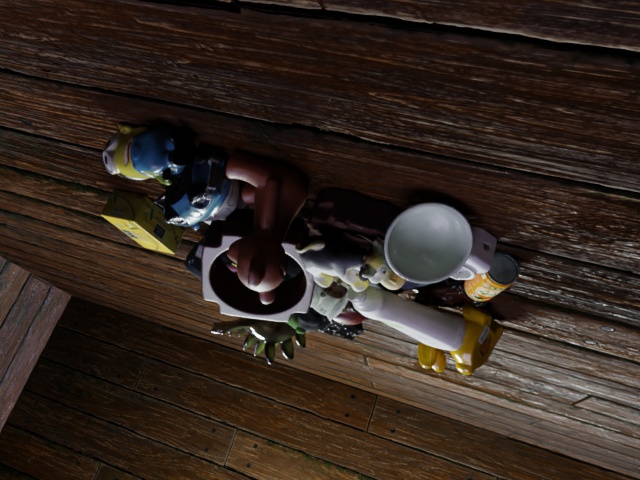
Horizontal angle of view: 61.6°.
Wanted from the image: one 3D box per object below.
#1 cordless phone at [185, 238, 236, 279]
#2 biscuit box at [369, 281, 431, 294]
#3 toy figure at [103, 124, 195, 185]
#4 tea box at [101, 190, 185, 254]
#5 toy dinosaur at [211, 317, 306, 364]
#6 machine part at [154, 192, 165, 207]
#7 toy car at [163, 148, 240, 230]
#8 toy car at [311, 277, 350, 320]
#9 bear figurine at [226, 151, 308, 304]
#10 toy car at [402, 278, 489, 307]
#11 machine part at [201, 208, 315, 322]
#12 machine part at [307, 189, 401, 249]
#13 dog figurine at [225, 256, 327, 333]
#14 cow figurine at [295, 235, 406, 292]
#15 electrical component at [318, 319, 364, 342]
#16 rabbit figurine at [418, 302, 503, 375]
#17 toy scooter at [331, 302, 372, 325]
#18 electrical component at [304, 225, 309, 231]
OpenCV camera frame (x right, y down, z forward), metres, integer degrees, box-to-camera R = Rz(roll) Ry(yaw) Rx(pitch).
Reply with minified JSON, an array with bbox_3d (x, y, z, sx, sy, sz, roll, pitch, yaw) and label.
[{"bbox_3d":[-0.221,0.054,1.278,0.147,0.088,0.184,28,-175,8],"label":"cordless phone"},{"bbox_3d":[0.144,0.051,0.944,0.063,0.059,0.202,26,160,-14],"label":"biscuit box"},{"bbox_3d":[-0.264,-0.129,0.834,0.180,0.082,0.089,2,151,35],"label":"toy figure"},{"bbox_3d":[-0.392,-0.038,1.202,0.098,0.068,0.169,10,159,24],"label":"tea box"},{"bbox_3d":[-0.084,0.184,1.304,0.105,0.198,0.471,19,-164,35],"label":"toy dinosaur"},{"bbox_3d":[-0.256,-0.081,1.010,0.084,0.039,0.139,29,157,-37],"label":"machine part"},{"bbox_3d":[-0.183,-0.079,0.870,0.103,0.109,0.162,16,156,-36],"label":"toy car"},{"bbox_3d":[0.037,0.072,1.012,0.073,0.056,0.201,30,131,2],"label":"toy car"},{"bbox_3d":[-0.094,-0.016,0.799,0.132,0.196,0.120,14,162,18],"label":"bear figurine"},{"bbox_3d":[0.220,0.098,1.009,0.089,0.053,0.202,28,157,-30],"label":"toy car"},{"bbox_3d":[-0.106,0.046,0.961,0.201,0.087,0.201,7,128,-3],"label":"machine part"},{"bbox_3d":[0.063,-0.013,0.862,0.179,0.056,0.179,17,160,6],"label":"machine part"},{"bbox_3d":[-0.093,0.089,1.109,0.219,0.191,0.108,11,171,-24],"label":"dog figurine"},{"bbox_3d":[0.047,0.029,0.812,0.168,0.068,0.098,4,151,35],"label":"cow figurine"},{"bbox_3d":[0.031,0.158,1.236,0.134,0.115,0.058,27,124,-19],"label":"electrical component"},{"bbox_3d":[0.267,0.197,1.116,0.173,0.162,0.121,26,180,40],"label":"rabbit figurine"},{"bbox_3d":[0.108,0.142,1.156,0.184,0.075,0.135,3,173,-45],"label":"toy scooter"},{"bbox_3d":[-0.002,-0.003,0.996,0.094,0.021,0.063,35,154,-34],"label":"electrical component"}]
